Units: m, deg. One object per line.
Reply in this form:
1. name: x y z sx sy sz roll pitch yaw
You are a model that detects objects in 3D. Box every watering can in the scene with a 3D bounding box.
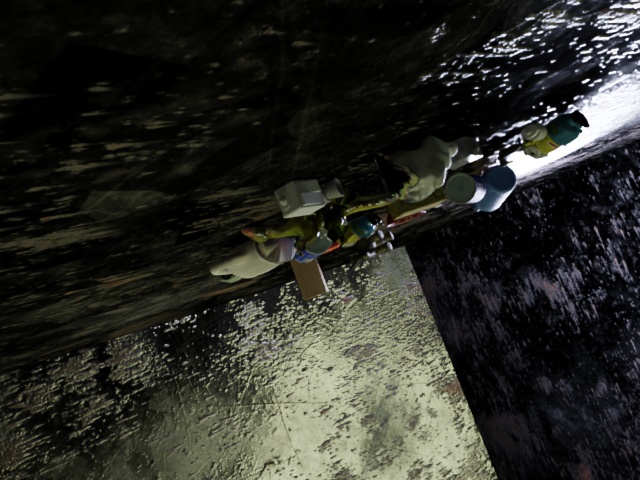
1. watering can: -0.158 0.042 1.497 0.222 0.105 0.349 -26 170 33

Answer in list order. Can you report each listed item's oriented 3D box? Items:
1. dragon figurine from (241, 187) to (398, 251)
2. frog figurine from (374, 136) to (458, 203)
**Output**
1. dragon figurine: 0.004 -0.066 1.313 0.412 0.121 0.243 -16 -171 -17
2. frog figurine: 0.208 -0.152 1.076 0.161 0.120 0.138 -26 -152 -31
